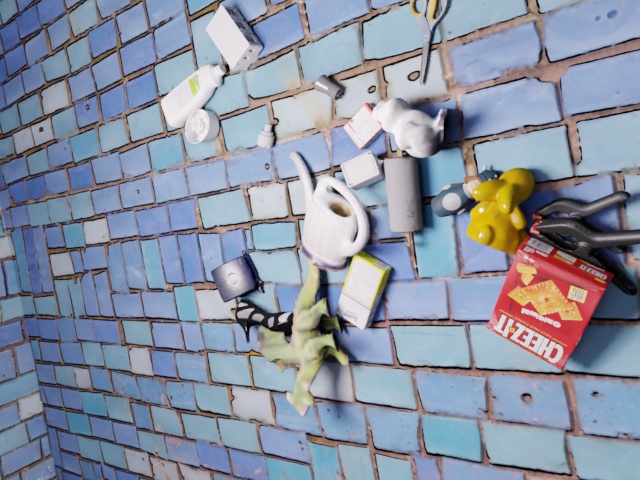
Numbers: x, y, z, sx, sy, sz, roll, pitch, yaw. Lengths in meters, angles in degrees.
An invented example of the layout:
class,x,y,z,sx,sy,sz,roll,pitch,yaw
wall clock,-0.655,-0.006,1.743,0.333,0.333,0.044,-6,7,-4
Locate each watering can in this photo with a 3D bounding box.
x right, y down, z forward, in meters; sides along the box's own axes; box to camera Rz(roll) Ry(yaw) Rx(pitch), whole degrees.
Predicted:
class,x,y,z,sx,sy,sz,roll,pitch,yaw
watering can,0.004,-0.065,1.295,0.104,0.220,0.353,-7,37,-35

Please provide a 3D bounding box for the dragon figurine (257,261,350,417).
class,x,y,z,sx,sy,sz,roll,pitch,yaw
dragon figurine,-0.063,0.241,1.345,0.241,0.416,0.121,-20,-17,16

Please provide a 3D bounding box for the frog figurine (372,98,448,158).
class,x,y,z,sx,sy,sz,roll,pitch,yaw
frog figurine,0.188,-0.240,1.101,0.159,0.120,0.141,7,43,16
